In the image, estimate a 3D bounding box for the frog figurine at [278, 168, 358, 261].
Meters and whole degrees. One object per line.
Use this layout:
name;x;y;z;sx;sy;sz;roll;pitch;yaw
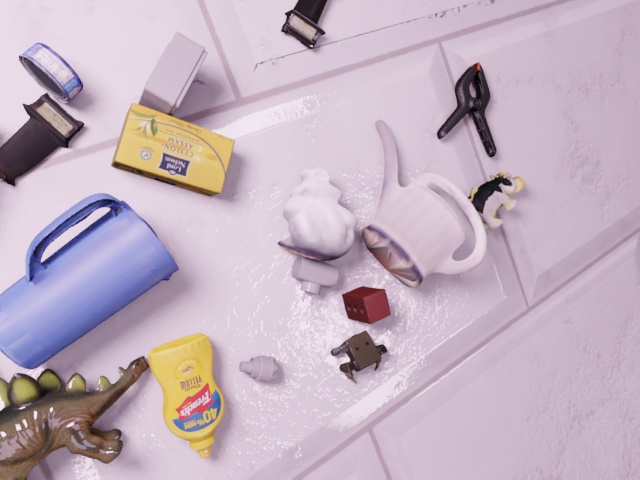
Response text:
frog figurine;0.003;-0.046;0.920;0.137;0.123;0.159;14;93;-7

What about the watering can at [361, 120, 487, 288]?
watering can;0.171;-0.057;1.017;0.226;0.103;0.348;-42;86;-14
